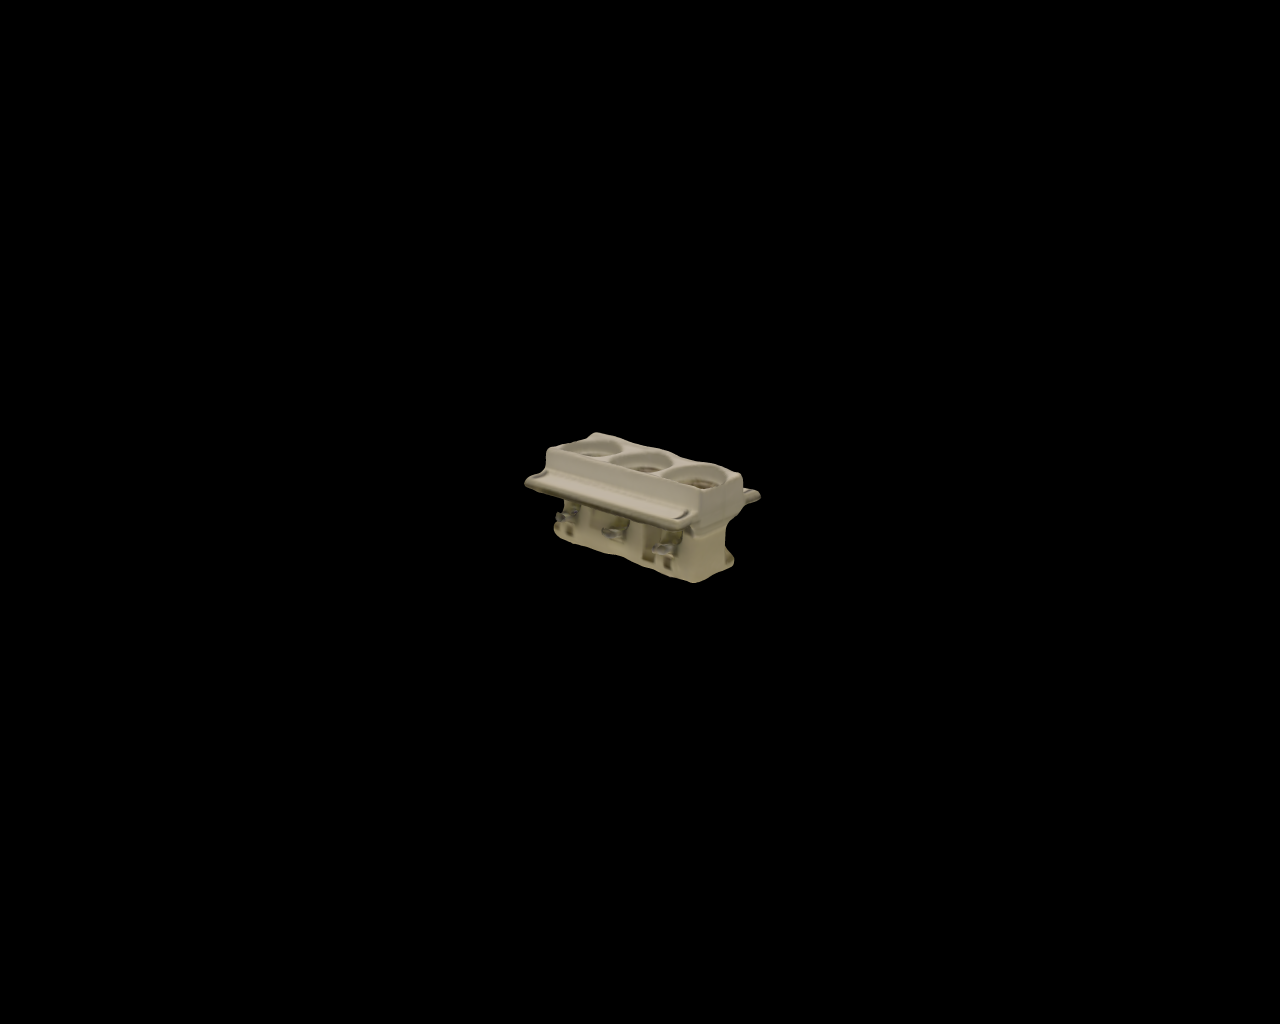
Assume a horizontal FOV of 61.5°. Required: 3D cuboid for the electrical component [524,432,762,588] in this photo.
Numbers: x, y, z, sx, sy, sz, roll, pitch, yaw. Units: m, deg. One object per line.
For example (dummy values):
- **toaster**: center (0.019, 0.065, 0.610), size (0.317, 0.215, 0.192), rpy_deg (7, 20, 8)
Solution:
- **electrical component**: center (0.001, -0.003, 0.650), size (0.121, 0.063, 0.079), rpy_deg (17, 27, 38)
